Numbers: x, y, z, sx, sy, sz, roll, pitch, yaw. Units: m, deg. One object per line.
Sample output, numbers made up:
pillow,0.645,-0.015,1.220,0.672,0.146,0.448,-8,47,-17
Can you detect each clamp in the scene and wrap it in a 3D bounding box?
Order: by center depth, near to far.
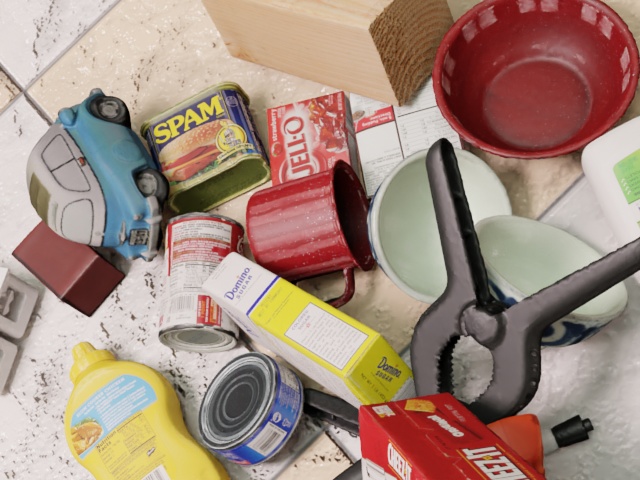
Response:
clamp,0.108,0.045,0.717,0.165,0.036,0.210,35,114,25
clamp,0.047,0.147,0.799,0.171,0.039,0.120,-18,53,10

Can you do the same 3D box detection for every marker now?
marker,0.141,0.156,0.776,0.121,0.020,0.020,-24,61,10

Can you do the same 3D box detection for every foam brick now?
foam brick,-0.225,0.023,0.958,0.078,0.053,0.051,36,83,29

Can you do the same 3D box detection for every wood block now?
wood block,0.003,-0.198,0.920,0.206,0.090,0.090,23,65,39

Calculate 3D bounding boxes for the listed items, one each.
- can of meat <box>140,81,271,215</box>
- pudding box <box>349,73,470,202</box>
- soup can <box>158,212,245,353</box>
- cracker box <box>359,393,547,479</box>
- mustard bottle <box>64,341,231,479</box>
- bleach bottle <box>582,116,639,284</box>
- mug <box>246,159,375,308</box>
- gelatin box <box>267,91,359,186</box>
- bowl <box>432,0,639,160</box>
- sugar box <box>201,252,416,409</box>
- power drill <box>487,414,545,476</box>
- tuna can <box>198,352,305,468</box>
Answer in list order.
can of meat,-0.101,-0.079,0.954,0.102,0.057,0.084,-26,63,9
pudding box,0.076,-0.087,0.899,0.090,0.039,0.113,-15,65,13
soup can,-0.099,0.037,0.894,0.069,0.068,0.102,-7,65,18
cracker box,0.085,0.219,0.636,0.072,0.164,0.214,-7,103,-14
mustard bottle,-0.154,0.157,0.867,0.096,0.058,0.192,-39,60,2
bleach bottle,0.283,0.024,0.757,0.102,0.068,0.251,-26,63,9
mug,-0.006,0.001,0.867,0.082,0.093,0.117,-15,82,20
gelatin box,-0.007,-0.080,0.932,0.073,0.030,0.089,-12,64,16
bowl,0.174,-0.124,0.863,0.162,0.055,0.162,-6,64,12
sugar box,-0.005,0.074,0.801,0.048,0.093,0.176,-49,44,-11
power drill,0.147,0.207,0.668,0.057,0.184,0.188,-16,52,-5
tuna can,-0.055,0.131,0.835,0.086,0.033,0.086,-29,41,29
